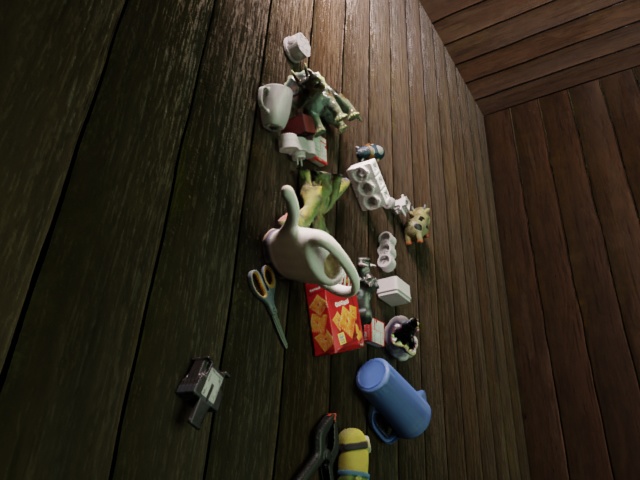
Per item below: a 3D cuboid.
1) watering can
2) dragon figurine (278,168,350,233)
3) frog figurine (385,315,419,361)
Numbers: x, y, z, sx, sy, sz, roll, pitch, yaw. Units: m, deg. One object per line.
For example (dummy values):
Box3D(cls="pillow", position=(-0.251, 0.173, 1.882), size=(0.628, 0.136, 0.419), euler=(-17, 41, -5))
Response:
Box3D(cls="watering can", position=(-0.042, 0.009, 1.152), size=(0.106, 0.224, 0.342), euler=(-55, 126, -30))
Box3D(cls="dragon figurine", position=(0.004, -0.071, 1.410), size=(0.410, 0.122, 0.242), euler=(0, 95, -65))
Box3D(cls="frog figurine", position=(0.258, 0.318, 1.652), size=(0.157, 0.123, 0.139), euler=(97, -19, -70))
